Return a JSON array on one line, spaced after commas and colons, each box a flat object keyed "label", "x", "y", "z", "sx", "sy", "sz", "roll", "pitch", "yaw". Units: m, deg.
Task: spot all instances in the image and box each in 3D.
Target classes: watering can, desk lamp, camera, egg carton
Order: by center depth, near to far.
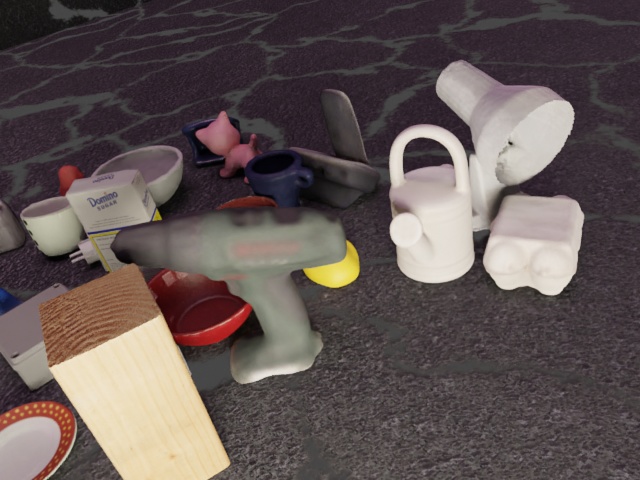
[{"label": "watering can", "x": 0.135, "y": -0.046, "z": 0.699, "sx": 0.100, "sy": 0.194, "sz": 0.173, "roll": -6, "pitch": 36, "yaw": 9}, {"label": "egg carton", "x": 0.263, "y": -0.001, "z": 0.705, "sx": 0.107, "sy": 0.069, "sz": 0.150, "roll": 6, "pitch": 39, "yaw": 25}, {"label": "desk lamp", "x": 0.222, "y": -0.121, "z": 0.760, "sx": 0.118, "sy": 0.214, "sz": 0.202, "roll": -25, "pitch": 37, "yaw": -17}, {"label": "camera", "x": -0.602, "y": -0.037, "z": 0.996, "sx": 0.143, "sy": 0.101, "sz": 0.136, "roll": -19, "pitch": 35, "yaw": -9}]

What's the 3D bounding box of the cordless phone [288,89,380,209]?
[{"label": "cordless phone", "x": 0.012, "y": -0.156, "z": 0.899, "sx": 0.147, "sy": 0.185, "sz": 0.094, "roll": 17, "pitch": 45, "yaw": 35}]

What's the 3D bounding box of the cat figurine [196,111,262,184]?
[{"label": "cat figurine", "x": -0.157, "y": -0.172, "z": 1.033, "sx": 0.127, "sy": 0.118, "sz": 0.067, "roll": 13, "pitch": 43, "yaw": 32}]

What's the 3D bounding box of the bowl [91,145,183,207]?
[{"label": "bowl", "x": -0.314, "y": -0.098, "z": 1.015, "sx": 0.167, "sy": 0.075, "sz": 0.167, "roll": -8, "pitch": 35, "yaw": 6}]

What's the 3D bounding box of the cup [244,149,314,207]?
[{"label": "cup", "x": -0.052, "y": -0.080, "z": 0.891, "sx": 0.117, "sy": 0.095, "sz": 0.092, "roll": 13, "pitch": 42, "yaw": 32}]

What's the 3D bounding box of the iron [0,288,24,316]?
[{"label": "iron", "x": -0.558, "y": 0.077, "z": 0.788, "sx": 0.258, "sy": 0.142, "sz": 0.118, "roll": -14, "pitch": 35, "yaw": -2}]

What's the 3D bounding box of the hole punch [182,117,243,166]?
[{"label": "hole punch", "x": -0.211, "y": -0.209, "z": 1.124, "sx": 0.108, "sy": 0.091, "sz": 0.101, "roll": -12, "pitch": 35, "yaw": 1}]

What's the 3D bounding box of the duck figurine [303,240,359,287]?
[{"label": "duck figurine", "x": 0.007, "y": 0.003, "z": 0.766, "sx": 0.077, "sy": 0.086, "sz": 0.104, "roll": -23, "pitch": 36, "yaw": -15}]

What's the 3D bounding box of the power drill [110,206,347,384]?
[{"label": "power drill", "x": -0.078, "y": 0.053, "z": 0.614, "sx": 0.229, "sy": 0.209, "sz": 0.075, "roll": -14, "pitch": 35, "yaw": -2}]

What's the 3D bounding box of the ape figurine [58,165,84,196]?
[{"label": "ape figurine", "x": -0.437, "y": -0.093, "z": 1.031, "sx": 0.077, "sy": 0.092, "sz": 0.076, "roll": 9, "pitch": 40, "yaw": 27}]
